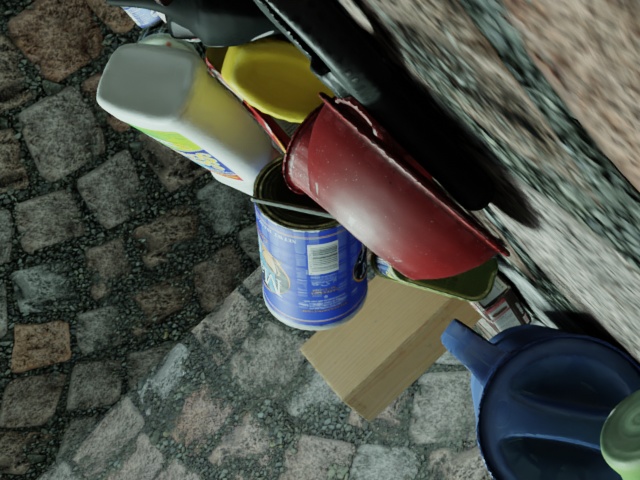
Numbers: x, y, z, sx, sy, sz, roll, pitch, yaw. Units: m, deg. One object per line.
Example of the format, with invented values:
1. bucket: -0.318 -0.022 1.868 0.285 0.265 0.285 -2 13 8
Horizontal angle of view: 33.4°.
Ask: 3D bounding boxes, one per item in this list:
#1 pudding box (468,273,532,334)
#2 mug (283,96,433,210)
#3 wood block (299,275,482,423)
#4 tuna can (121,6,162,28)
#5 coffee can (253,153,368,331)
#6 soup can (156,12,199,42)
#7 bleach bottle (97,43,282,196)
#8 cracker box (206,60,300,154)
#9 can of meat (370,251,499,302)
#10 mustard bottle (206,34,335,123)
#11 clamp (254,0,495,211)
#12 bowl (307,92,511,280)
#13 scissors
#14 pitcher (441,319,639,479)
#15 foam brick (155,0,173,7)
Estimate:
1. pudding box: 0.155 0.041 1.067 0.114 0.039 0.090 47 180 37
2. mug: 0.032 -0.061 0.812 0.082 0.093 0.117 41 148 31
3. wood block: 0.091 0.096 1.213 0.091 0.206 0.090 47 180 36
4. tuna can: -0.166 -0.261 1.113 0.033 0.086 0.086 48 179 -28
5. coffee can: -0.006 0.001 0.987 0.103 0.102 0.140 46 154 35
6. soup can: -0.129 -0.236 0.971 0.069 0.068 0.102 46 179 30
7. bleach bottle: -0.089 -0.092 0.967 0.103 0.068 0.250 16 170 30
8. cracker box: -0.022 -0.121 1.086 0.213 0.072 0.164 47 180 -6
9. can of meat: 0.104 0.019 0.967 0.102 0.057 0.084 16 180 -7
10. mustard bottle: -0.046 -0.148 0.899 0.096 0.058 0.192 15 -166 -19
11. clamp: 0.024 -0.099 0.637 0.165 0.036 0.209 45 -177 32
12. bowl: 0.045 -0.024 0.691 0.162 0.055 0.162 40 -173 -6
13. scissors: 0.050 -0.015 0.887 0.202 0.016 0.096 13 -173 12
14. pitcher: 0.178 0.126 0.880 0.243 0.145 0.149 -9 -90 -86
15. foam brick: -0.085 -0.184 0.632 0.053 0.078 0.051 44 180 -20
